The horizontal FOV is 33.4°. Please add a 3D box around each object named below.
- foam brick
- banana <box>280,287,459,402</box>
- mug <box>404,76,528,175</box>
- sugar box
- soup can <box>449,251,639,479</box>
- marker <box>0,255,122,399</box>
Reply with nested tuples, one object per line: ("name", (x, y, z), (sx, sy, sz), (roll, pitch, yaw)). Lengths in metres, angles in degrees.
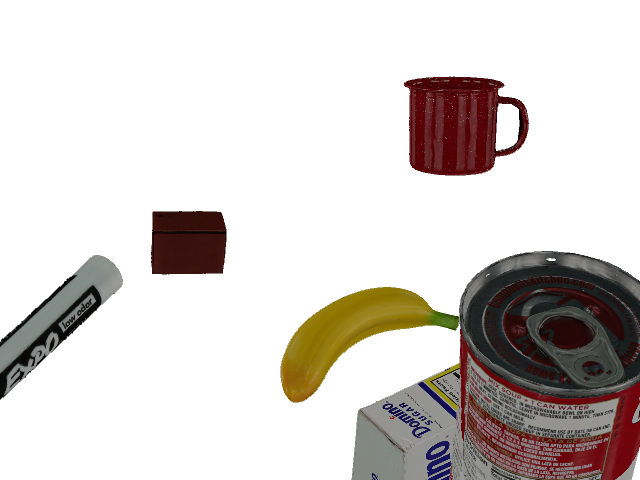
("foam brick", (-0.142, 0.002, 1.145), (0.078, 0.051, 0.053), (0, 25, -10))
("banana", (0.026, 0.071, 0.829), (0.070, 0.037, 0.197), (21, 28, 39))
("mug", (0.137, -0.108, 1.005), (0.117, 0.081, 0.093), (3, 16, 11))
("sugar box", (0.100, 0.111, 0.627), (0.175, 0.093, 0.048), (-23, 42, -31))
("soup can", (0.081, 0.064, 0.382), (0.068, 0.102, 0.068), (-1, 39, 1))
("marker", (-0.127, 0.048, 0.442), (0.020, 0.020, 0.121), (0, 35, 40))
